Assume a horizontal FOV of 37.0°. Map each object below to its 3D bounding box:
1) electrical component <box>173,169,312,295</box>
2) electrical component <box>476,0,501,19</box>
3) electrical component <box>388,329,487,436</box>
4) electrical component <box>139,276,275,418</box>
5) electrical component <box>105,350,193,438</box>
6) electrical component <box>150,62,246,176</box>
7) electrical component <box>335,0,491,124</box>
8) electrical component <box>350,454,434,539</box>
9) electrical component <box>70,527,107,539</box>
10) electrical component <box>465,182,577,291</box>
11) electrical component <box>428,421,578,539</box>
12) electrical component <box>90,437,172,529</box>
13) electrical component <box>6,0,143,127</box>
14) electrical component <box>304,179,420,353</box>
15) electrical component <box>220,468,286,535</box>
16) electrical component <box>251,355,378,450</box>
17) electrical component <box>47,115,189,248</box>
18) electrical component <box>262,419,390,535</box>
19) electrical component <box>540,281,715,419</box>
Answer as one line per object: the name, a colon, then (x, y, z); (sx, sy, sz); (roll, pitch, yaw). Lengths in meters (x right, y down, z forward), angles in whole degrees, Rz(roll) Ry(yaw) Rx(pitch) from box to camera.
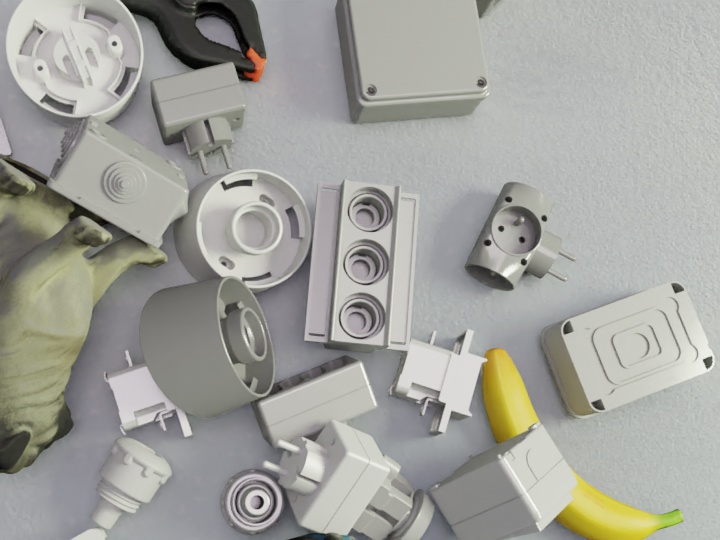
electrical component: (-0.088, -0.030, 0.826); (0.099, 0.064, 0.099); (2, 85, -21)
electrical component: (0.101, -0.266, 0.903); (0.077, 0.047, 0.065); (44, 75, 2)
electrical component: (0.058, 0.083, 0.826); (0.064, 0.042, 0.081); (18, 76, -2)
electrical component: (-0.104, 0.054, 0.770); (0.064, 0.099, 0.099); (-17, 81, 15)
electrical component: (-0.150, 0.088, 0.790); (0.064, 0.042, 0.081); (-19, 82, -9)
electrical component: (-0.120, -0.111, 0.834); (0.066, 0.047, 0.076); (-16, 81, -12)
electrical component: (0.041, -0.180, 0.870); (0.109, 0.056, 0.108); (-6, 79, -11)
electrical component: (0.021, 0.174, 0.795); (0.055, 0.048, 0.066); (35, 110, -9)
electrical component: (-0.211, 0.221, 0.744); (0.089, 0.055, 0.050); (-28, 84, -14)
electrical component: (0.135, -0.018, 0.858); (0.079, 0.044, 0.077); (28, 75, -3)
electrical component: (0.103, 0.165, 0.793); (0.062, 0.096, 0.061); (-27, 83, -47)
electrical component: (-0.169, 0.155, 0.772); (0.048, 0.048, 0.062); (33, 82, -1)
electrical component: (-0.215, -0.160, 0.819); (0.099, 0.064, 0.099); (2, 78, -9)
electrical component: (0.000, 0.000, 0.822); (0.079, 0.063, 0.121); (6, 77, -8)
electrical component: (-0.076, 0.167, 0.775); (0.048, 0.062, 0.048); (2, 78, -9)
electrical component: (-0.029, 0.115, 0.803); (0.083, 0.047, 0.075); (-21, 96, -13)
electrical component: (-0.173, -0.067, 0.780); (0.100, 0.099, 0.048); (31, 97, -18)
electrical component: (-0.032, 0.141, 0.757); (0.077, 0.047, 0.065); (27, 102, -26)
electrical component: (0.208, 0.063, 0.847); (0.113, 0.057, 0.078); (-19, 82, -13)
